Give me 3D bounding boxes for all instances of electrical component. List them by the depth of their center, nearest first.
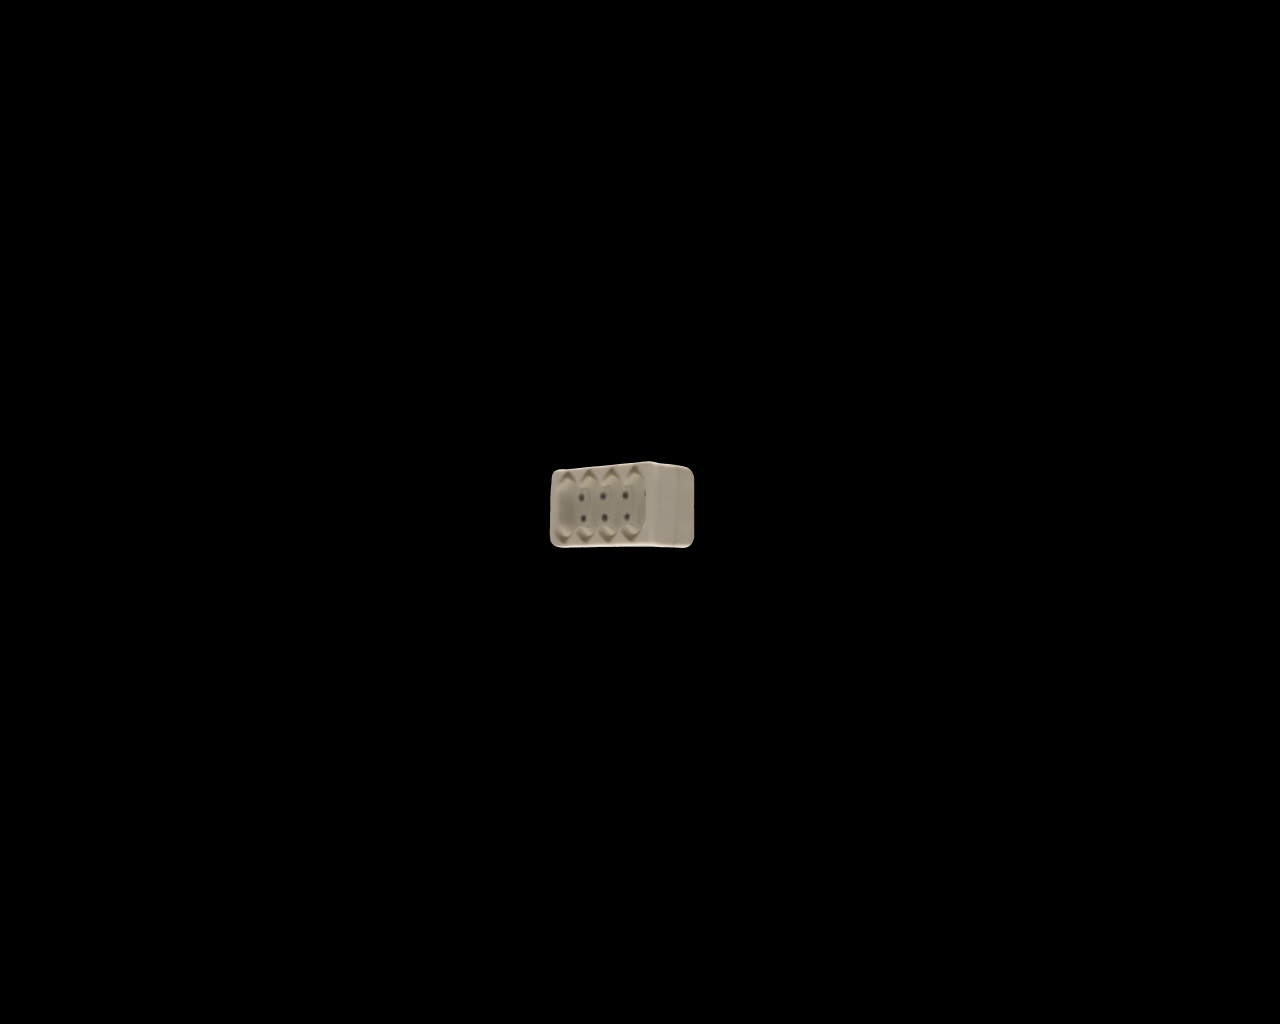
[{"bbox_3d":[0.001,-0.003,0.650,0.083,0.047,0.076,-2,-3,40],"label":"electrical component"}]
